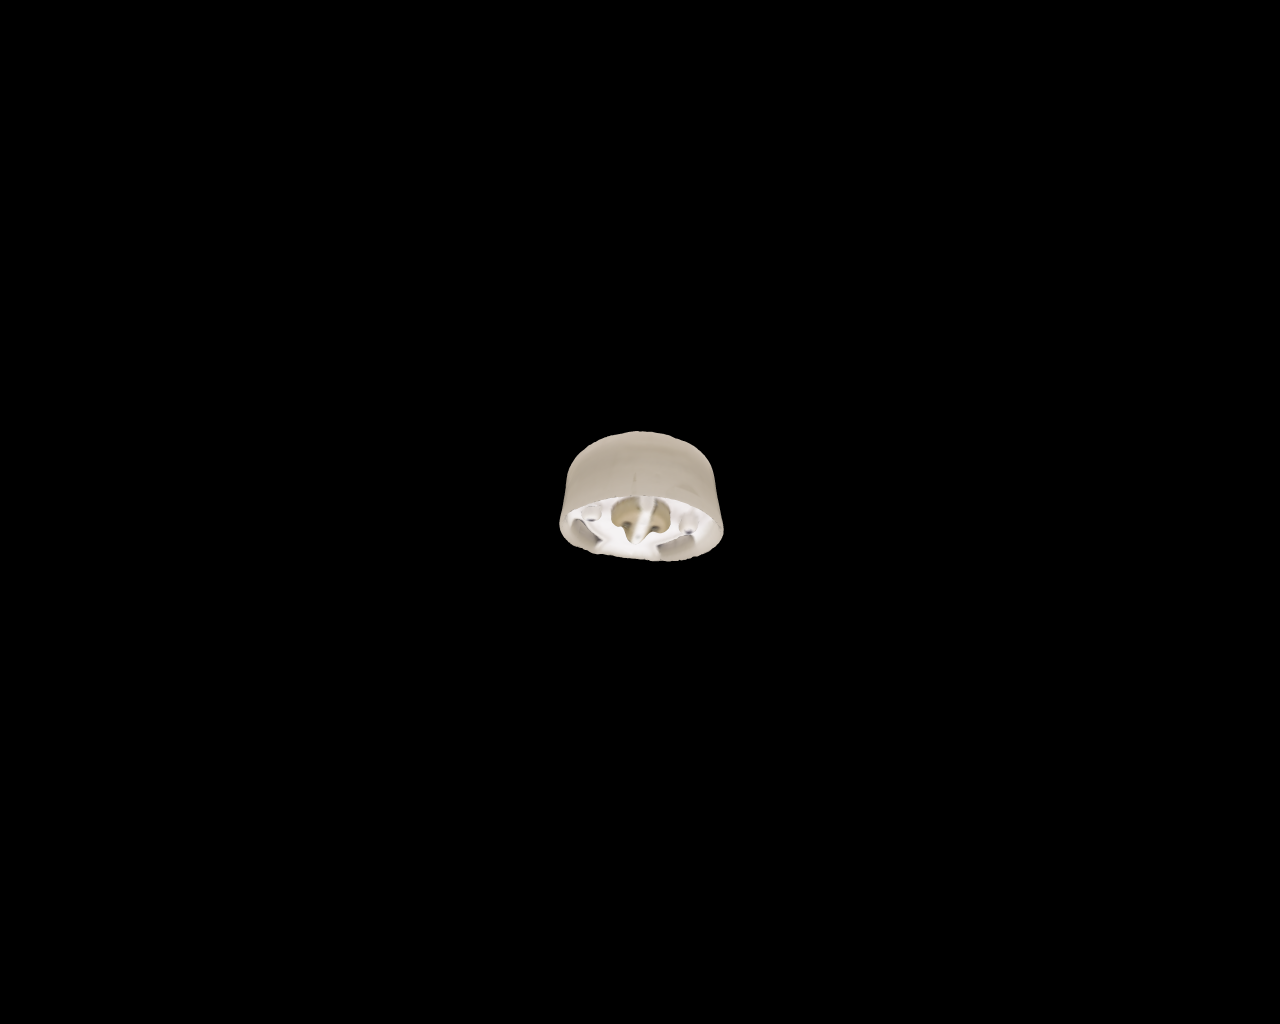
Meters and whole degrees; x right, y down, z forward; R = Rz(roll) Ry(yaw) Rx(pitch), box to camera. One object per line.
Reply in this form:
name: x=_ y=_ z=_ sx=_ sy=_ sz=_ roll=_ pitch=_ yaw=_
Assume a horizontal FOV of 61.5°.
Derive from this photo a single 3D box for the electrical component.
electrical component: x=0.001 y=-0.003 z=0.650 sx=0.099 sy=0.064 sz=0.099 roll=0 pitch=-37 yaw=0
